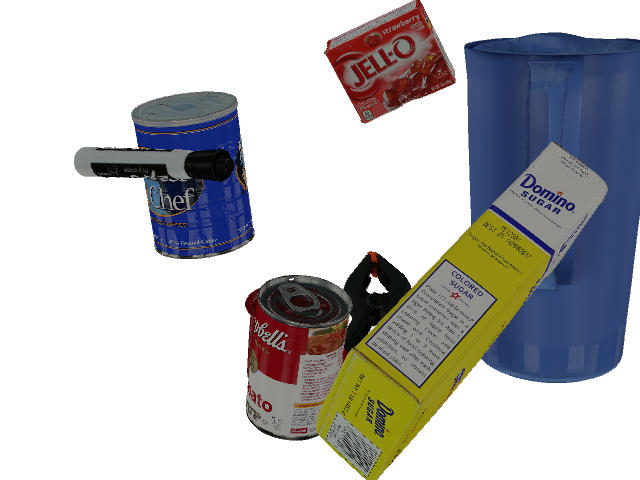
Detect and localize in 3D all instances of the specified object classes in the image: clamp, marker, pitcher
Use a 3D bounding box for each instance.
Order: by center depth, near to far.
[{"bbox_3d":[-0.100,-0.046,0.639,0.121,0.020,0.020,5,3,36],"label":"marker"},{"bbox_3d":[0.165,-0.023,0.761,0.149,0.243,0.145,-10,17,-29],"label":"pitcher"},{"bbox_3d":[0.076,0.082,1.193,0.120,0.171,0.039,7,-43,0],"label":"clamp"}]

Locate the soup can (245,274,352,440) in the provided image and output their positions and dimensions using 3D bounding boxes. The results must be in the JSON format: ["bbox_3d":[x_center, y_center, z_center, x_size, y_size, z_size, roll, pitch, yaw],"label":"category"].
[{"bbox_3d":[-0.017,0.085,0.778,0.068,0.102,0.068,6,28,-3],"label":"soup can"}]

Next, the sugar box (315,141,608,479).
[{"bbox_3d":[0.073,0.034,0.537,0.176,0.048,0.093,-40,-17,-32],"label":"sugar box"}]

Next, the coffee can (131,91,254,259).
[{"bbox_3d":[-0.124,-0.066,1.050,0.103,0.140,0.103,-6,22,2],"label":"coffee can"}]

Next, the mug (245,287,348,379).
[{"bbox_3d":[-0.018,0.101,0.995,0.117,0.081,0.093,26,32,37],"label":"mug"}]

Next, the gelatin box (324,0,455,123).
[{"bbox_3d":[0.058,-0.149,0.893,0.089,0.073,0.030,-22,26,18],"label":"gelatin box"}]
